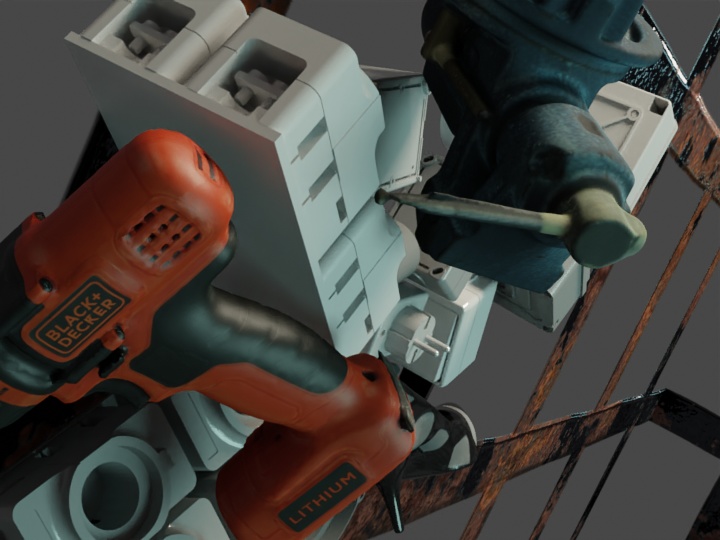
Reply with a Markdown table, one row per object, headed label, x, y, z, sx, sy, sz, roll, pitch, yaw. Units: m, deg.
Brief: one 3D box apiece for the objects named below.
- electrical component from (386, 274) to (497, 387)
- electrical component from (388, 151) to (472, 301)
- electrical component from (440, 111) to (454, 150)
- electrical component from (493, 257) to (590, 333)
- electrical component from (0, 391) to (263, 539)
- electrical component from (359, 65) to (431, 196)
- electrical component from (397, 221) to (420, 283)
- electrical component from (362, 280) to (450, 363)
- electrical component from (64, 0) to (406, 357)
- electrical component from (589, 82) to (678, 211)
| label | x | y | z | sx | sy | sz | roll | pitch | yaw |
| --- | --- | --- | --- | --- | --- | --- | --- | --- | --- |
| electrical component | 0.061 | 0.034 | 0.840 | 0.061 | 0.062 | 0.096 | -34 | 144 | -48 |
| electrical component | 0.062 | -0.035 | 0.767 | 0.096 | 0.062 | 0.061 | -58 | 157 | -8 |
| electrical component | 0.102 | -0.123 | 0.780 | 0.099 | 0.064 | 0.099 | -56 | 170 | -15 |
| electrical component | 0.122 | -0.012 | 0.853 | 0.057 | 0.113 | 0.078 | -51 | 155 | -18 |
| electrical component | -0.091 | 0.109 | 0.548 | 0.186 | 0.060 | 0.105 | -38 | 110 | -43 |
| electrical component | -0.003 | -0.078 | 0.583 | 0.096 | 0.061 | 0.061 | -26 | 124 | -63 |
| electrical component | 0.000 | 0.000 | 0.701 | 0.081 | 0.043 | 0.043 | -33 | 143 | -49 |
| electrical component | 0.027 | 0.041 | 0.759 | 0.066 | 0.077 | 0.047 | -11 | 126 | -60 |
| electrical component | -0.044 | -0.040 | 0.487 | 0.060 | 0.105 | 0.186 | -52 | 155 | -22 |
| electrical component | 0.190 | -0.103 | 0.896 | 0.108 | 0.109 | 0.056 | -60 | 154 | -5 |
